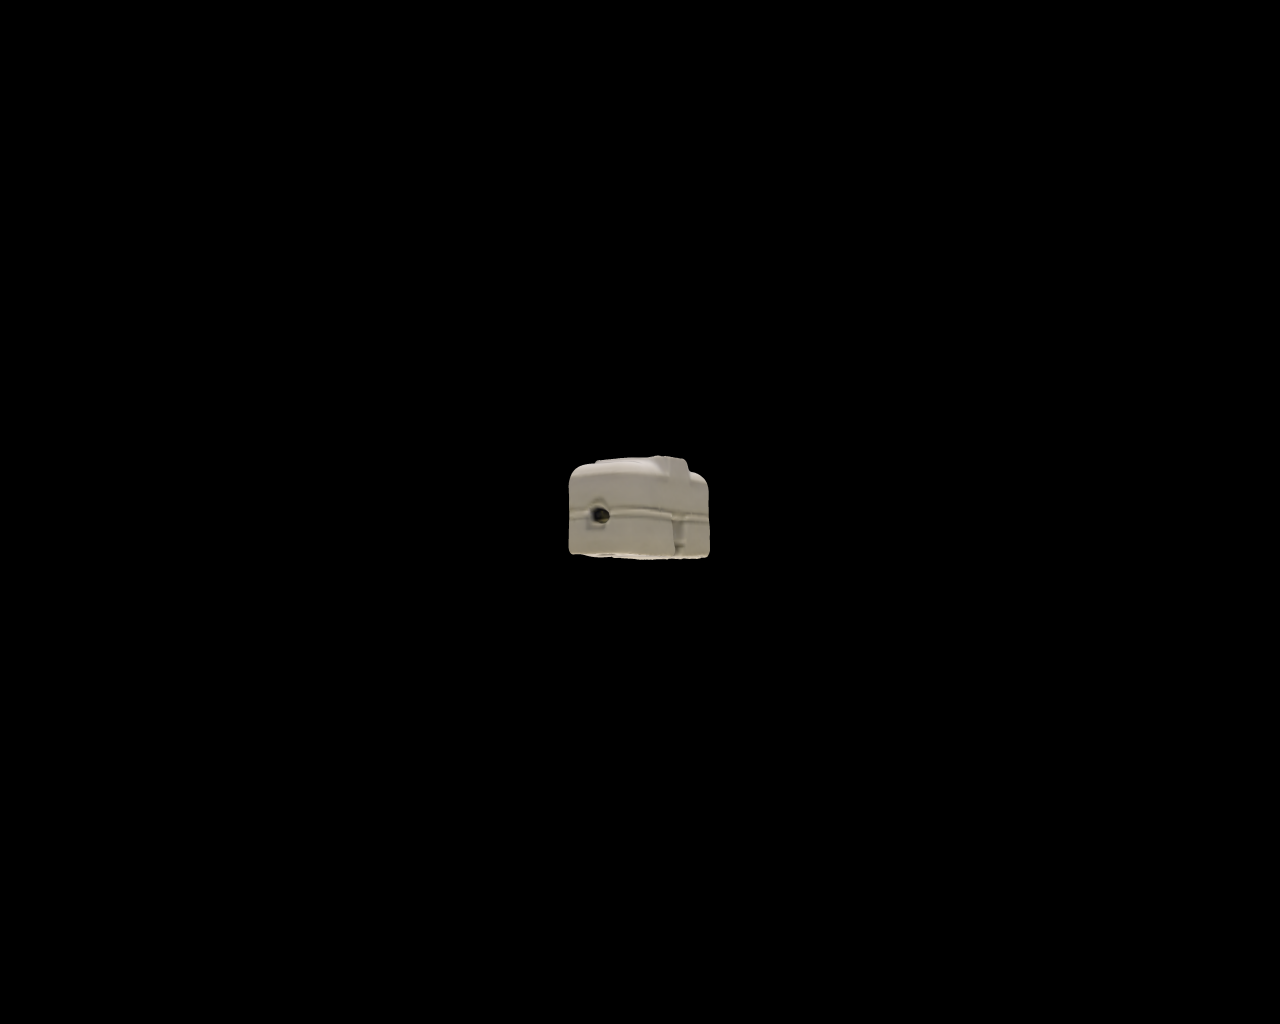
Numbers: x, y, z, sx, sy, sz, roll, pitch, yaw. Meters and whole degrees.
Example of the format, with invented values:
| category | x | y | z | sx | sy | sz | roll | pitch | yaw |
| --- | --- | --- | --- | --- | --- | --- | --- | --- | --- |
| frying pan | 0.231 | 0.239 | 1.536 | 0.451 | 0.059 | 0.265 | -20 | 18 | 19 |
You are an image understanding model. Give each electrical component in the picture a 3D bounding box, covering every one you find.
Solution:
| category | x | y | z | sx | sy | sz | roll | pitch | yaw |
| --- | --- | --- | --- | --- | --- | --- | --- | --- | --- |
| electrical component | 0.001 | -0.003 | 0.650 | 0.054 | 0.059 | 0.095 | -3 | -5 | 32 |
